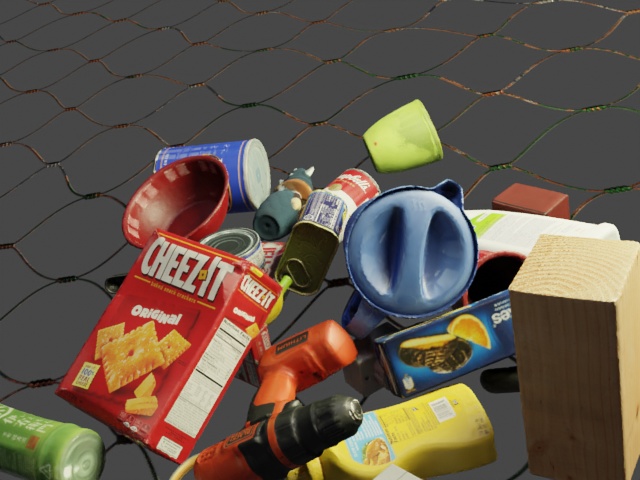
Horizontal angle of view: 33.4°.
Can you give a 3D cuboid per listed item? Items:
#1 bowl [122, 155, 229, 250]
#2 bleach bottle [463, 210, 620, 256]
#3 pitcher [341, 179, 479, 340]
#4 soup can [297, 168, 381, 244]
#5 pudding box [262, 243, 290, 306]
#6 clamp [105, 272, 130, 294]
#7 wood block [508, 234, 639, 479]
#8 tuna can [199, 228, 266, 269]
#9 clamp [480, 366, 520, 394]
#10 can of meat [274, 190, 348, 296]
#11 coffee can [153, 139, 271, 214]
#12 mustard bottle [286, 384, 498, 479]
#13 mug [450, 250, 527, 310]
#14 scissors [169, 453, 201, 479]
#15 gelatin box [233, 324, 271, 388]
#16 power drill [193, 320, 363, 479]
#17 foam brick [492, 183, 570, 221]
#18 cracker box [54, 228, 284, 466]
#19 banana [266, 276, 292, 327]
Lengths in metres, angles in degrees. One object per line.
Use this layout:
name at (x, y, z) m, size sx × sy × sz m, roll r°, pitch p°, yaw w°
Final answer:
bowl at (-0.180, -0.035, 1.413) m, size 0.162 × 0.055 × 0.162 m, roll -18°, pitch 44°, yaw 18°
bleach bottle at (0.220, 0.002, 1.263) m, size 0.102 × 0.068 × 0.251 m, roll -33°, pitch 34°, yaw -33°
pitcher at (0.080, 0.015, 1.168) m, size 0.149 × 0.145 × 0.243 m, roll -13°, pitch 3°, yaw -2°
soup can at (0.025, -0.040, 1.400) m, size 0.069 × 0.068 × 0.102 m, roll 13°, pitch 39°, yaw 36°
pudding box at (-0.078, 0.044, 1.323) m, size 0.090 × 0.039 × 0.113 m, roll -1°, pitch 32°, yaw 18°
clamp at (-0.190, 0.046, 1.364) m, size 0.171 × 0.039 × 0.120 m, roll -22°, pitch 29°, yaw -31°
wood block at (0.229, 0.108, 0.930) m, size 0.090 × 0.206 × 0.090 m, roll 6°, pitch 35°, yaw 29°
tuna can at (-0.111, 0.020, 1.303) m, size 0.086 × 0.034 × 0.086 m, roll -9°, pitch 28°, yaw 5°
clamp at (0.287, 0.119, 1.060) m, size 0.210 × 0.036 × 0.164 m, roll 10°, pitch 37°, yaw 39°
can of meat at (-0.008, 0.002, 1.272) m, size 0.057 × 0.102 × 0.084 m, roll 22°, pitch 34°, yaw -1°
coffee can at (-0.151, -0.086, 1.508) m, size 0.140 × 0.103 × 0.102 m, roll -4°, pitch 31°, yaw 15°
mustard bottle at (0.061, 0.196, 0.993) m, size 0.191 × 0.058 × 0.096 m, roll -16°, pitch 28°, yaw -6°
mug at (0.194, 0.049, 1.146) m, size 0.117 × 0.093 × 0.081 m, roll -26°, pitch 9°, yaw -8°
scissors at (-0.123, 0.270, 0.980) m, size 0.096 × 0.016 × 0.201 m, roll -3°, pitch 31°, yaw 16°
gelatin box at (-0.089, 0.116, 1.171) m, size 0.089 × 0.073 × 0.030 m, roll 17°, pitch 40°, yaw 41°
power drill at (-0.022, 0.153, 1.018) m, size 0.185 × 0.057 × 0.187 m, roll -27°, pitch 16°, yaw 27°
foam brick at (0.259, -0.030, 1.309) m, size 0.078 × 0.053 × 0.051 m, roll 18°, pitch 41°, yaw 39°
cracker box at (-0.161, 0.106, 1.126) m, size 0.164 × 0.072 × 0.213 m, roll 18°, pitch 73°, yaw 42°
banana at (-0.124, 0.095, 1.247) m, size 0.198 × 0.037 × 0.069 m, roll -15°, pitch 28°, yaw 13°
